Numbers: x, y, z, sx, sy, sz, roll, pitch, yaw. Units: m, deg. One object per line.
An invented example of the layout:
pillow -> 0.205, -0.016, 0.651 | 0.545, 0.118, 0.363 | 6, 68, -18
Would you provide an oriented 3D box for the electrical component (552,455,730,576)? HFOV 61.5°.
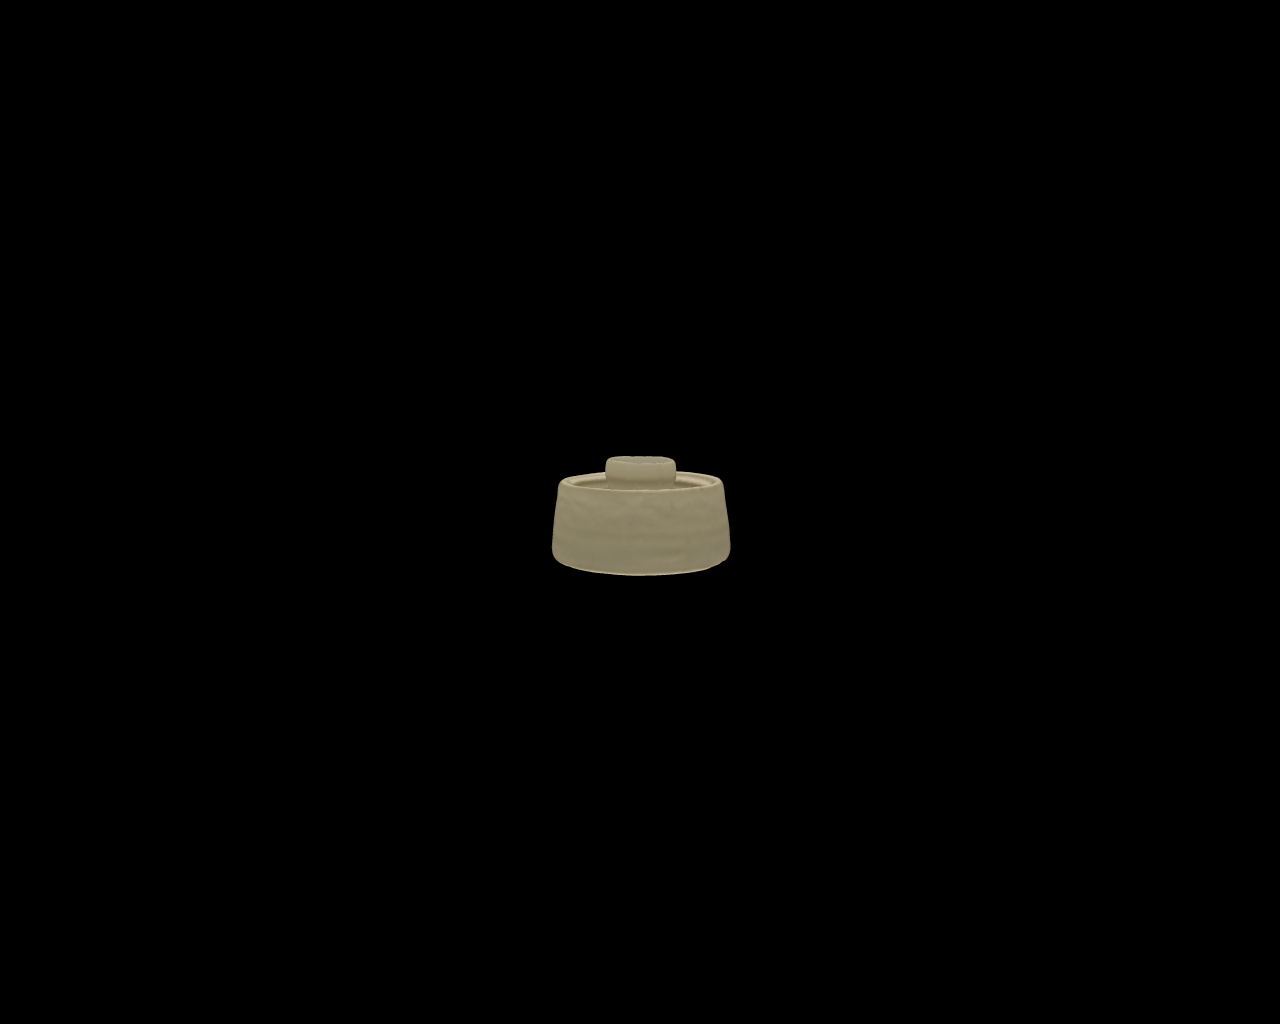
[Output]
electrical component -> 0.001, -0.003, 0.650 | 0.108, 0.060, 0.108 | 0, 9, 0
